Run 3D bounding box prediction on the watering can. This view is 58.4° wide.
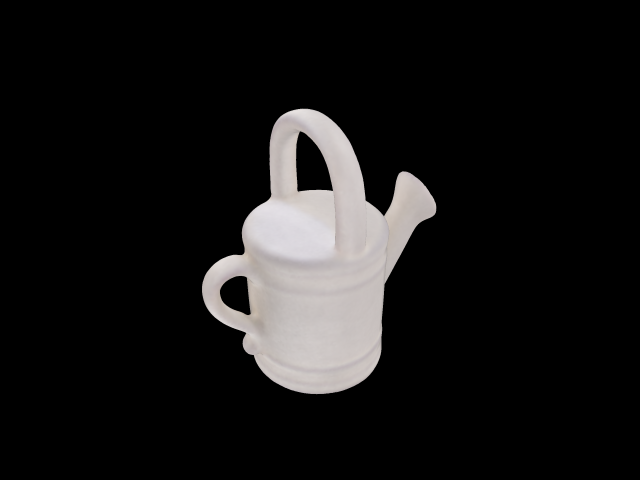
[{"bbox_3d":[0.002,0.000,0.402,0.100,0.194,0.173,22,40,30],"label":"watering can"}]
